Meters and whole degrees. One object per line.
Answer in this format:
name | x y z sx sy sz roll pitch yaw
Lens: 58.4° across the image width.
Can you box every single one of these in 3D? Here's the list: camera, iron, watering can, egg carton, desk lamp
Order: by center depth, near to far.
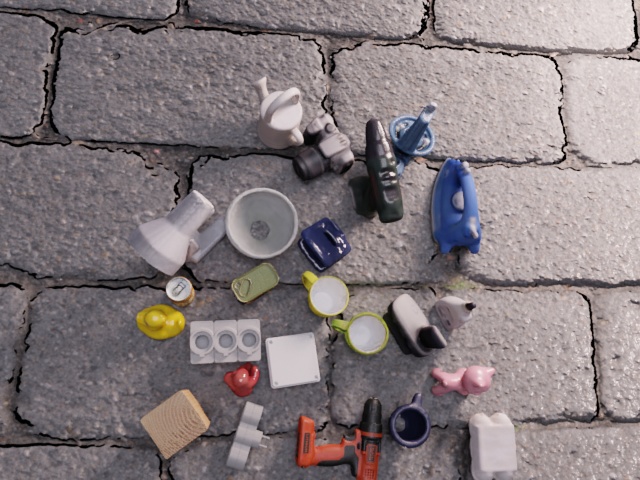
desk lamp | -0.295 -0.017 1.225 0.118 0.213 0.203 42 74 3
egg carton | 0.388 0.470 1.296 0.107 0.069 0.150 1 77 -9
watering can | -0.098 -0.299 1.334 0.173 0.194 0.101 32 74 -1
camera | -0.003 -0.216 1.379 0.137 0.100 0.143 -31 83 -15
iron | 0.342 -0.100 1.387 0.119 0.141 0.258 0 77 -9

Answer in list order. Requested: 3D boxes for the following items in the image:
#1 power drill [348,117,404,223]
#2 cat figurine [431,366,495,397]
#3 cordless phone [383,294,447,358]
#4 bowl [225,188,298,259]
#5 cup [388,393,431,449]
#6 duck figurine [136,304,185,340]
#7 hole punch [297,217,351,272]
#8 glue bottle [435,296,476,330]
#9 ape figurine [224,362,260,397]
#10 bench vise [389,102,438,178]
power drill | 0.127 -0.140 1.326 0.076 0.208 0.229 -13 79 -12
cat figurine | 0.328 0.320 1.297 0.128 0.117 0.067 -2 77 -10
cordless phone | 0.222 0.187 1.276 0.094 0.185 0.147 -34 84 -15
bowl | -0.136 -0.032 1.326 0.167 0.074 0.167 2 76 -9
cup | 0.192 0.395 1.268 0.092 0.095 0.118 21 74 -4
duck figurine | -0.346 0.174 1.237 0.104 0.086 0.077 9 75 -7
hole punch | 0.012 0.005 1.334 0.101 0.091 0.108 -37 85 -15
glue bottle | 0.316 0.161 1.304 0.037 0.173 0.078 -21 81 -13
ape figurine | -0.168 0.300 1.233 0.078 0.092 0.076 7 76 -7
bench vise | 0.217 -0.222 1.355 0.121 0.219 0.207 14 75 -6
